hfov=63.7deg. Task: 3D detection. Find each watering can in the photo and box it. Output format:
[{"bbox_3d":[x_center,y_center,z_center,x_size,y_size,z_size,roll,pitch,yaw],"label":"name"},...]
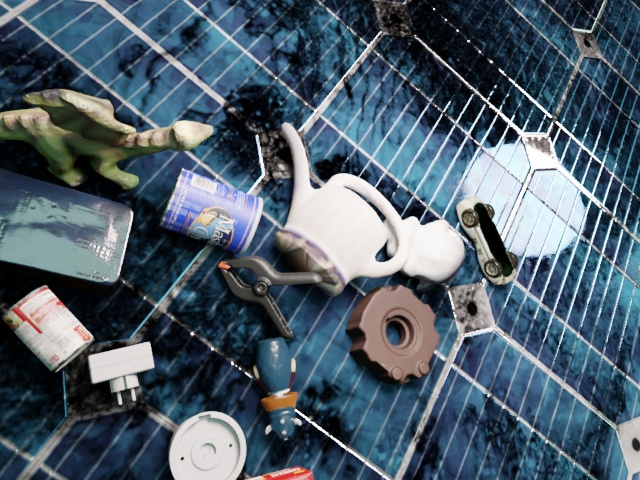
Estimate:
[{"bbox_3d":[0.003,-0.047,0.936,0.349,0.102,0.228,42,63,5],"label":"watering can"}]

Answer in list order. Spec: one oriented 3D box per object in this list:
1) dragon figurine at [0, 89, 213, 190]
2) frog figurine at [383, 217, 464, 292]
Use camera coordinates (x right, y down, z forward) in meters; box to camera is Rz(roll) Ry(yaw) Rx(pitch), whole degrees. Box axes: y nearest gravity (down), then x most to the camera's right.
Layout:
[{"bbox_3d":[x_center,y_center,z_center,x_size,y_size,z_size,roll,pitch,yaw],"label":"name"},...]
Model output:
[{"bbox_3d":[-0.361,-0.165,0.730,0.410,0.240,0.123,4,77,-26],"label":"dragon figurine"},{"bbox_3d":[0.197,0.008,0.996,0.138,0.123,0.158,-43,106,-11],"label":"frog figurine"}]
